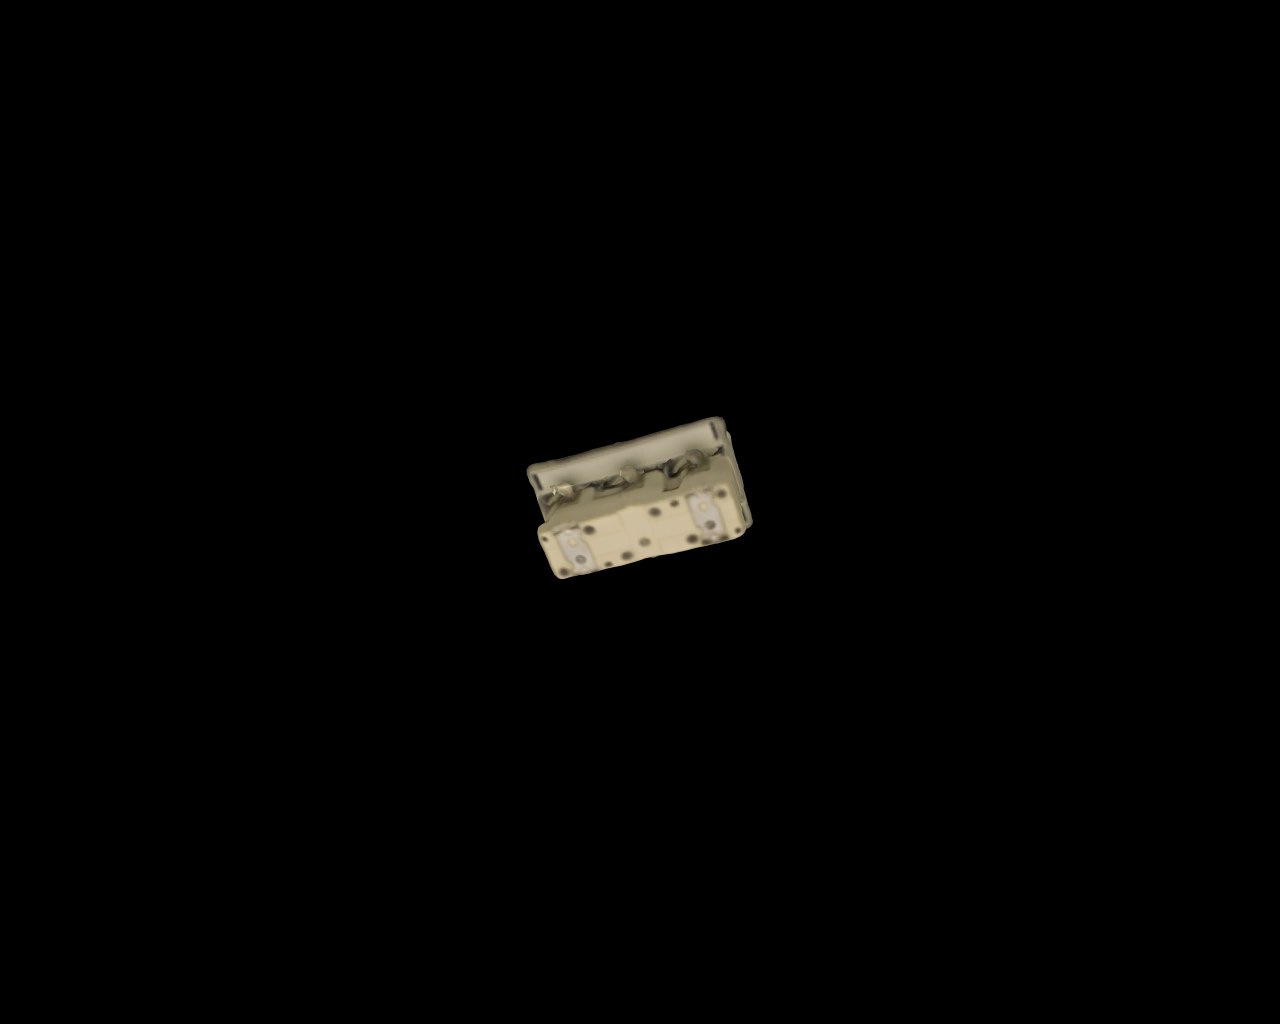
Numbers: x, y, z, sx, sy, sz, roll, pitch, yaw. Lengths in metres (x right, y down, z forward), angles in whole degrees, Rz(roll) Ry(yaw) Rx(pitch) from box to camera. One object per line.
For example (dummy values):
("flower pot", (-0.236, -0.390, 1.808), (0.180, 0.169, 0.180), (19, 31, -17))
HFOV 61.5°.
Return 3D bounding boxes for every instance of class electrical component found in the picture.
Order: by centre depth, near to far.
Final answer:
("electrical component", (0.001, -0.003, 0.650), (0.121, 0.078, 0.063), (-14, 33, 9))
